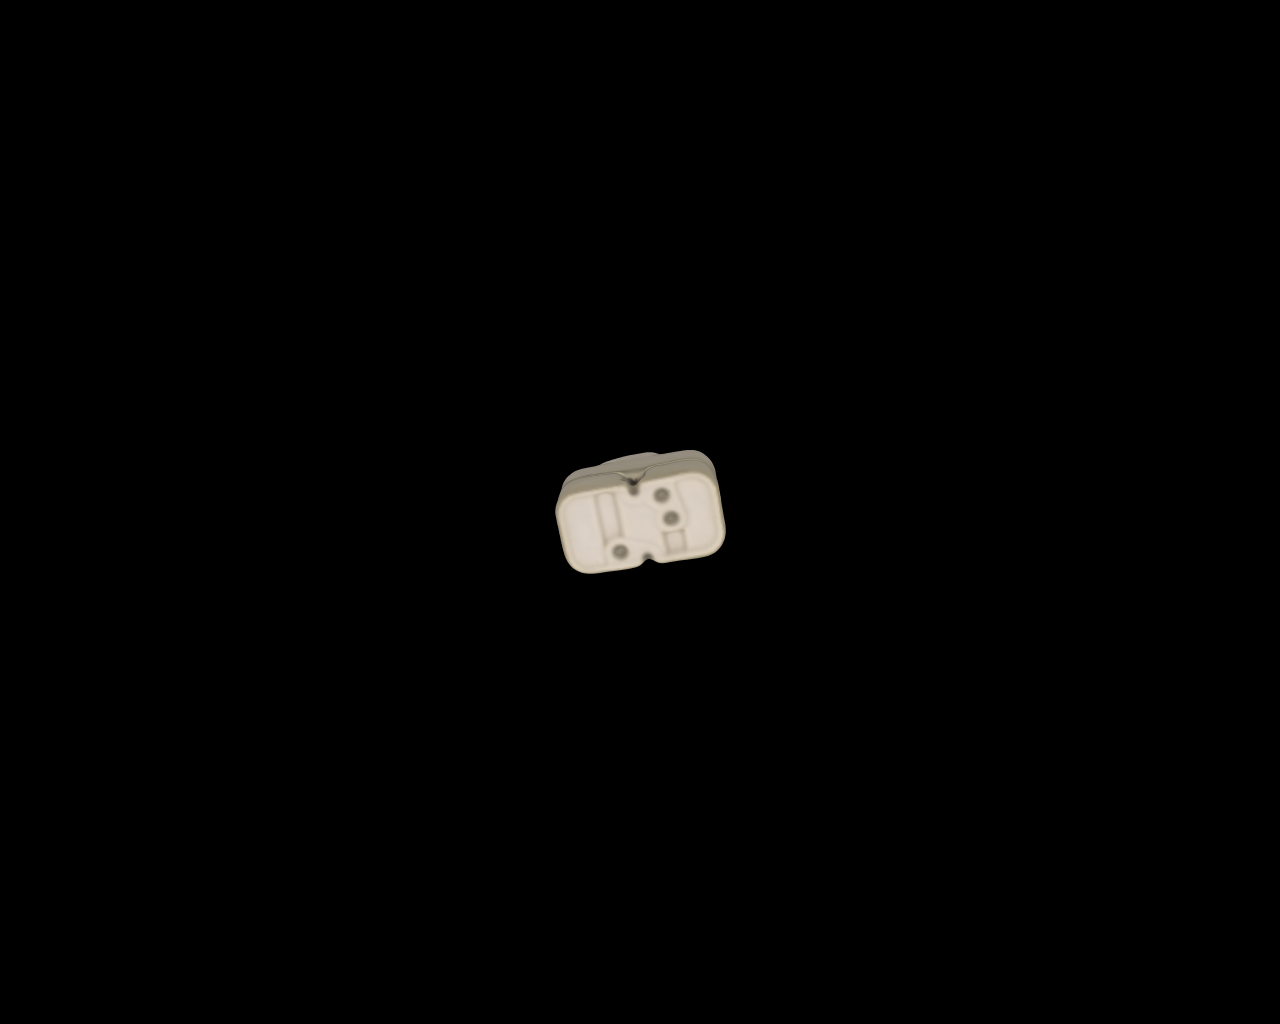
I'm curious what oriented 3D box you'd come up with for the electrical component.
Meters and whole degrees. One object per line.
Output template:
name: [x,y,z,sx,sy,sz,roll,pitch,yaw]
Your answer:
electrical component: [0.001,-0.003,0.650,0.095,0.053,0.059,-10,20,3]
